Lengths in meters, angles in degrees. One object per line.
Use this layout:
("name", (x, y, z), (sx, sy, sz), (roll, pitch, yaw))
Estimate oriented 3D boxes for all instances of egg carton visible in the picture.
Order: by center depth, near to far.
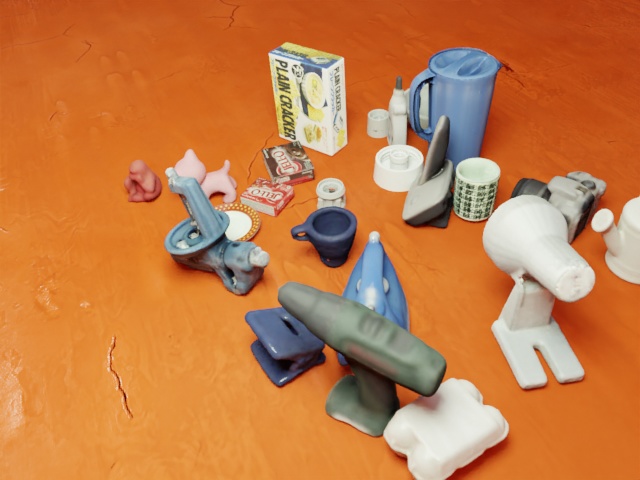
("egg carton", (0.165, 0.252, 0.756), (0.150, 0.069, 0.107), (-25, 47, -21))

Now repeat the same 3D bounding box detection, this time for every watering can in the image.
("watering can", (0.535, -0.025, 0.929), (0.173, 0.194, 0.100), (-20, 45, -15))

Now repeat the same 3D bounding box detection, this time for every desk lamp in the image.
("desk lamp", (0.320, 0.069, 0.833), (0.118, 0.214, 0.203), (-10, 43, -5))

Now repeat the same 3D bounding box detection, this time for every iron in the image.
("iron", (0.083, 0.070, 0.906), (0.118, 0.142, 0.258), (1, 43, 6))

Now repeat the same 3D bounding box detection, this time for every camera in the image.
("camera", (0.439, -0.081, 1.067), (0.136, 0.101, 0.143), (29, 53, 31))

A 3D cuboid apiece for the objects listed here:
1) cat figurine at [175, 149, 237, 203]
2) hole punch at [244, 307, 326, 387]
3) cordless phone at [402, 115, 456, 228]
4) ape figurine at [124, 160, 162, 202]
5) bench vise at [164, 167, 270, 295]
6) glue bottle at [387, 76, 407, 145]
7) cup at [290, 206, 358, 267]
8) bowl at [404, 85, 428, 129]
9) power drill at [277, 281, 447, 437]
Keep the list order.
("cat figurine", (-0.240, -0.131, 1.169), (0.128, 0.118, 0.067), (-10, 43, -6))
("hole punch", (-0.052, 0.146, 0.874), (0.101, 0.091, 0.108), (-27, 47, -22))
("cordless phone", (0.209, -0.128, 1.076), (0.094, 0.185, 0.147), (7, 44, 12))
("ape figurine", (-0.372, -0.126, 1.195), (0.076, 0.092, 0.077), (-32, 49, -26))
("bench vise", (-0.178, -0.023, 0.972), (0.207, 0.220, 0.121), (6, 44, 11))
("glue bottle", (0.170, -0.276, 1.247), (0.037, 0.173, 0.078), (-6, 43, -1))
("cup", (0.009, 0.004, 1.019), (0.118, 0.095, 0.091), (-9, 43, -4))
("bowl", (0.268, -0.295, 1.332), (0.167, 0.075, 0.167), (-2, 43, 3))
("power drill", (0.050, 0.164, 0.759), (0.229, 0.209, 0.076), (18, 47, 23))
